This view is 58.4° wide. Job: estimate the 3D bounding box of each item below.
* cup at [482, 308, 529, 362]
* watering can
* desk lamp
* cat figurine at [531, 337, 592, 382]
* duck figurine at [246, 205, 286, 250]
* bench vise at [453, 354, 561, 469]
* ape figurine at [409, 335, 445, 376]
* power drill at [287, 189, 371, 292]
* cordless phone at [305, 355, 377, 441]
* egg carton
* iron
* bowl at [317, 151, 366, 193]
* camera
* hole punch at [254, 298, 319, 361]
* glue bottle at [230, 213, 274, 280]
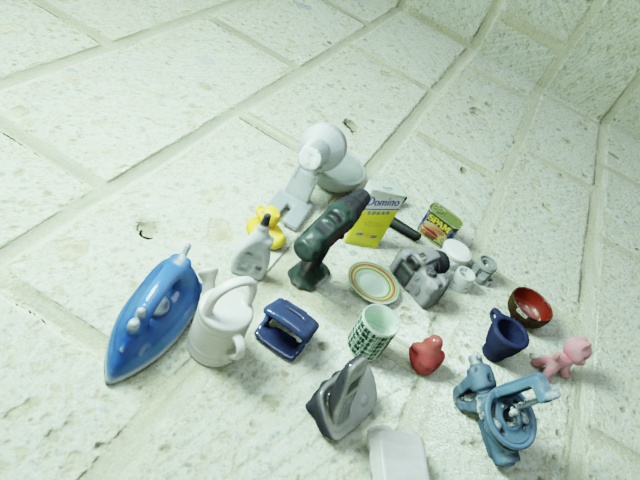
[{"bbox_3d":[0.405,0.223,1.304,0.092,0.095,0.117,-1,47,-29],"label":"cup"},{"bbox_3d":[-0.174,0.126,1.016,0.172,0.194,0.101,40,41,16],"label":"watering can"},{"bbox_3d":[-0.028,-0.165,1.396,0.118,0.213,0.203,28,39,2],"label":"desk lamp"},{"bbox_3d":[0.576,0.267,1.331,0.128,0.117,0.067,-3,48,-31],"label":"cat figurine"},{"bbox_3d":[-0.115,-0.036,1.309,0.104,0.086,0.078,40,41,16],"label":"duck figurine"},{"bbox_3d":[0.347,0.299,1.092,0.122,0.219,0.207,-16,55,-39],"label":"bench vise"},{"bbox_3d":[0.230,0.233,1.200,0.077,0.092,0.076,31,40,6],"label":"ape figurine"},{"bbox_3d":[0.011,0.004,1.238,0.075,0.208,0.230,36,40,12],"label":"power drill"},{"bbox_3d":[0.063,0.255,1.012,0.094,0.185,0.148,41,42,18],"label":"cordless phone"},{"bbox_3d":[0.133,0.395,0.990,0.107,0.069,0.150,13,41,-16],"label":"egg carton"},{"bbox_3d":[-0.291,0.119,1.001,0.118,0.141,0.258,25,40,-1],"label":"iron"},{"bbox_3d":[0.036,-0.181,1.557,0.168,0.074,0.167,15,41,-13],"label":"bowl"},{"bbox_3d":[0.267,0.072,1.388,0.137,0.100,0.143,-15,55,-39],"label":"camera"},{"bbox_3d":[-0.061,0.161,1.121,0.108,0.091,0.101,33,40,8],"label":"hole punch"},{"bbox_3d":[-0.129,0.010,1.183,0.078,0.173,0.037,18,40,-10],"label":"glue bottle"}]
